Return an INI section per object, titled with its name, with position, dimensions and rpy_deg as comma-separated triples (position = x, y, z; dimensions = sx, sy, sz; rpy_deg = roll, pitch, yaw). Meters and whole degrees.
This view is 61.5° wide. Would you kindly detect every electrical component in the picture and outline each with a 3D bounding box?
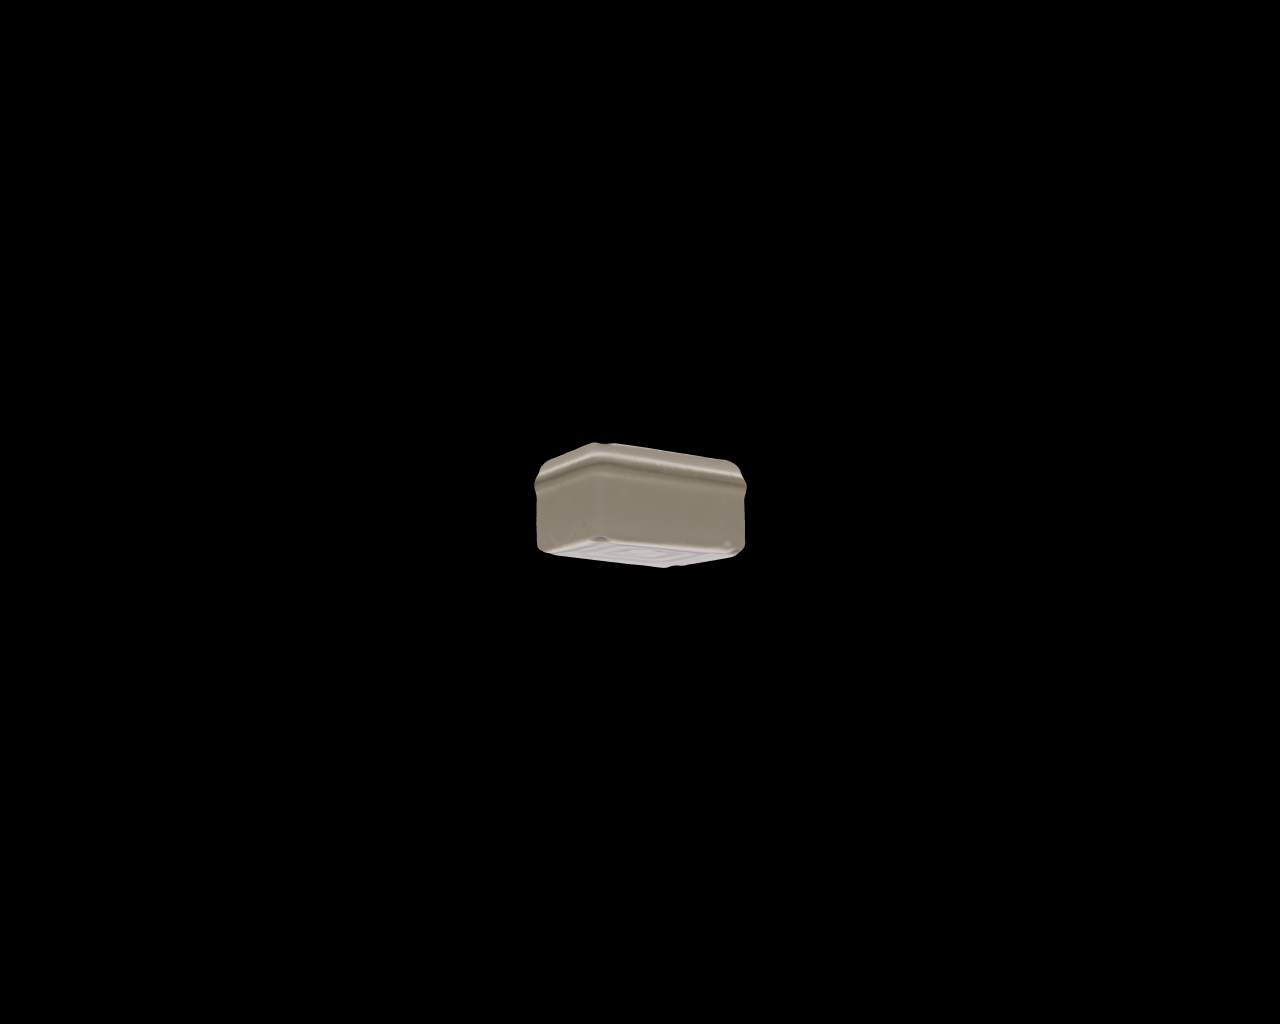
[electrical component]
position = 0.001, -0.003, 0.650
dimensions = 0.113, 0.057, 0.078
rpy_deg = 8, -14, -35
